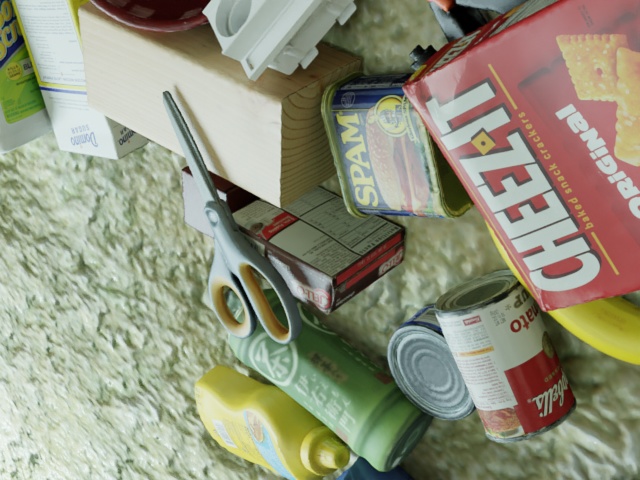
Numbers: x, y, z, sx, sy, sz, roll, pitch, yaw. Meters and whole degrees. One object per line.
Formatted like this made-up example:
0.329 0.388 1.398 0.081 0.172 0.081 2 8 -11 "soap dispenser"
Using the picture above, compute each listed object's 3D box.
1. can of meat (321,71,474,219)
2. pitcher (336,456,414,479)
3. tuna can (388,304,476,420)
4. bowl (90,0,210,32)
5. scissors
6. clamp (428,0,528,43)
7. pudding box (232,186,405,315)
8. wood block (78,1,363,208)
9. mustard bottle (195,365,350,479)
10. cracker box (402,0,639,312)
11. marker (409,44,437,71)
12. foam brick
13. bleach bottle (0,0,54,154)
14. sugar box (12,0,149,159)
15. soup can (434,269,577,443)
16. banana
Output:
0.058 -0.064 0.728 0.084 0.057 0.102 4 118 41 "can of meat"
0.094 0.297 0.891 0.243 0.149 0.145 39 119 16 "pitcher"
0.094 0.094 0.814 0.086 0.033 0.086 26 132 32 "tuna can"
-0.105 -0.230 0.751 0.162 0.055 0.162 3 105 10 "bowl"
-0.081 -0.006 0.799 0.202 0.016 0.096 57 140 2 "scissors"
0.135 -0.098 0.641 0.172 0.039 0.120 35 131 25 "clamp"
-0.005 0.001 0.809 0.114 0.089 0.039 30 132 30 "pudding box"
-0.078 -0.118 0.804 0.206 0.090 0.091 28 133 30 "wood block"
-0.036 0.171 0.952 0.192 0.058 0.096 9 130 55 "mustard bottle"
0.169 -0.063 0.554 0.214 0.072 0.164 -22 105 47 "cracker box"
0.104 -0.080 0.674 0.121 0.020 0.020 41 141 -6 "marker"
-0.066 -0.041 0.853 0.051 0.078 0.053 26 132 30 "foam brick"
-0.304 -0.211 0.960 0.068 0.102 0.251 11 123 36 "bleach bottle"
-0.216 -0.163 0.950 0.093 0.048 0.176 13 127 40 "sugar box"
0.128 0.080 0.743 0.069 0.068 0.102 -12 105 49 "soup can"
0.168 0.022 0.692 0.198 0.037 0.070 39 113 17 "banana"
